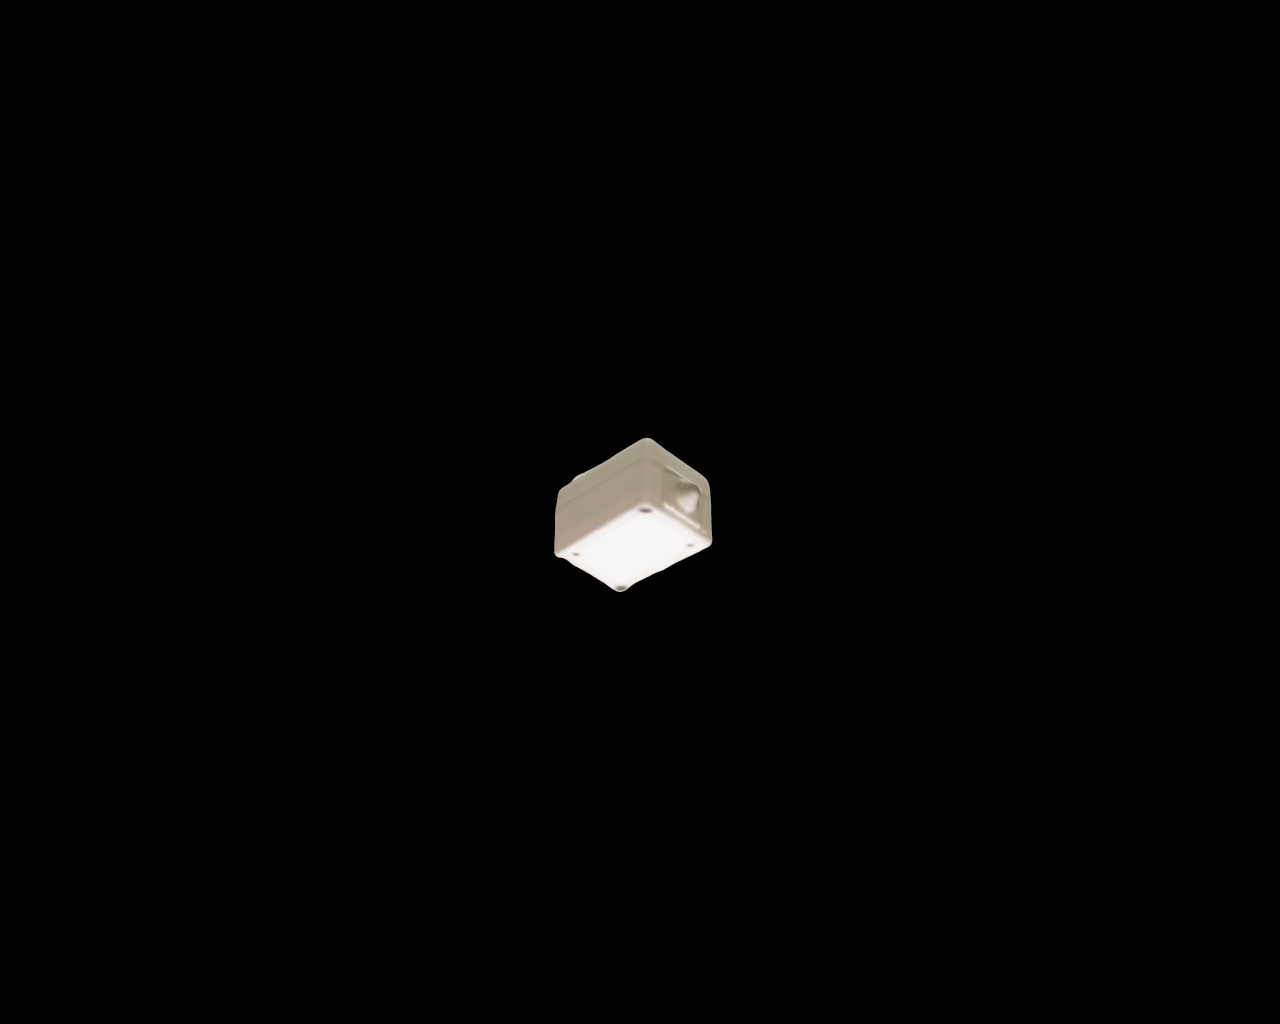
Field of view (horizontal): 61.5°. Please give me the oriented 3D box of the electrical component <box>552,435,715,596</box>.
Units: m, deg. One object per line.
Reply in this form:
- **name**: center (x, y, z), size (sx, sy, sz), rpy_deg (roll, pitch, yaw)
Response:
- **electrical component**: center (0.001, -0.003, 0.650), size (0.096, 0.061, 0.061), rpy_deg (-29, -46, 33)
